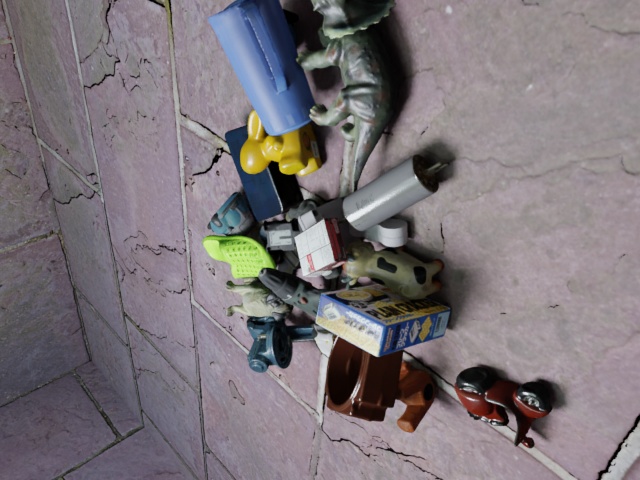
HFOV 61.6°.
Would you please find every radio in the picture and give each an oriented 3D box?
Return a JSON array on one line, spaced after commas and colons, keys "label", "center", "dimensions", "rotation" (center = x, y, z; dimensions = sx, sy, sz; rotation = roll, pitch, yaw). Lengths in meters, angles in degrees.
[{"label": "radio", "center": [-0.132, -0.166, 1.275], "dimensions": [0.131, 0.073, 0.229], "rotation": [-9, 105, 51]}]

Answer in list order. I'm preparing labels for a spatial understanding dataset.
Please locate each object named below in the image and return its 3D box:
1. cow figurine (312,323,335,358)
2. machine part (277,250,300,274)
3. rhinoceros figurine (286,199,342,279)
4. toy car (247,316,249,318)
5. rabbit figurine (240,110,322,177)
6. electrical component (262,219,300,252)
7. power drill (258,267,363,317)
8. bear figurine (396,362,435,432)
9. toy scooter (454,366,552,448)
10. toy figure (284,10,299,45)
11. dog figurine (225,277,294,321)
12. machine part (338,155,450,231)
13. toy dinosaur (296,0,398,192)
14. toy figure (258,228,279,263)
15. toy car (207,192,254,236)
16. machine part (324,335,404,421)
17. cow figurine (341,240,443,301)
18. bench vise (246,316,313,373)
[{"label": "cow figurine", "center": [0.038, 0.270, 1.304], "dimensions": [0.098, 0.068, 0.167], "rotation": [1, 127, 40]}, {"label": "machine part", "center": [-0.081, 0.068, 1.379], "dimensions": [0.084, 0.039, 0.138], "rotation": [41, 136, 20]}, {"label": "rhinoceros figurine", "center": [-0.003, -0.004, 1.217], "dimensions": [0.112, 0.073, 0.190], "rotation": [-6, 109, 47]}, {"label": "toy car", "center": [-0.153, 0.261, 1.564], "dimensions": [0.073, 0.056, 0.201], "rotation": [-24, 91, 60]}, {"label": "rabbit figurine", "center": [-0.102, -0.199, 1.141], "dimensions": [0.173, 0.122, 0.162], "rotation": [-14, 97, 29]}, {"label": "electrical component", "center": [-0.077, -0.014, 1.303], "dimensions": [0.119, 0.048, 0.074], "rotation": [-9, 108, 5]}, {"label": "power drill", "center": [-0.001, 0.122, 1.204], "dimensions": [0.207, 0.086, 0.231], "rotation": [-8, 147, 35]}, {"label": "bear figurine", "center": [0.148, 0.321, 1.182], "dimensions": [0.196, 0.132, 0.120], "rotation": [3, 113, 43]}, {"label": "toy scooter", "center": [0.339, 0.314, 0.994], "dimensions": [0.184, 0.075, 0.135], "rotation": [2, 114, 44]}, {"label": "toy figure", "center": [-0.097, -0.385, 1.099], "dimensions": [0.089, 0.082, 0.180], "rotation": [59, 149, 25]}, {"label": "dog figurine", "center": [-0.136, 0.153, 1.441], "dimensions": [0.191, 0.172, 0.121], "rotation": [6, 115, 22]}, {"label": "machine part", "center": [0.125, -0.082, 0.975], "dimensions": [0.243, 0.079, 0.079], "rotation": [-28, 88, 37]}, {"label": "toy dinosaur", "center": [0.072, -0.279, 0.937], "dimensions": [0.192, 0.131, 0.404], "rotation": [0, 117, 51]}, {"label": "toy figure", "center": [-0.135, 0.022, 1.402], "dimensions": [0.064, 0.058, 0.154], "rotation": [-88, 7, -51]}, {"label": "toy car", "center": [-0.232, -0.050, 1.441], "dimensions": [0.103, 0.109, 0.161], "rotation": [40, 151, -5]}, {"label": "machine part", "center": [0.086, 0.269, 1.134], "dimensions": [0.201, 0.087, 0.201], "rotation": [157, 126, -67]}, {"label": "cow figurine", "center": [0.127, 0.057, 1.050], "dimensions": [0.195, 0.127, 0.085], "rotation": [28, 127, 35]}, {"label": "bench vise", "center": [-0.082, 0.249, 1.404], "dimensions": [0.241, 0.224, 0.128], "rotation": [-10, 112, 21]}]
